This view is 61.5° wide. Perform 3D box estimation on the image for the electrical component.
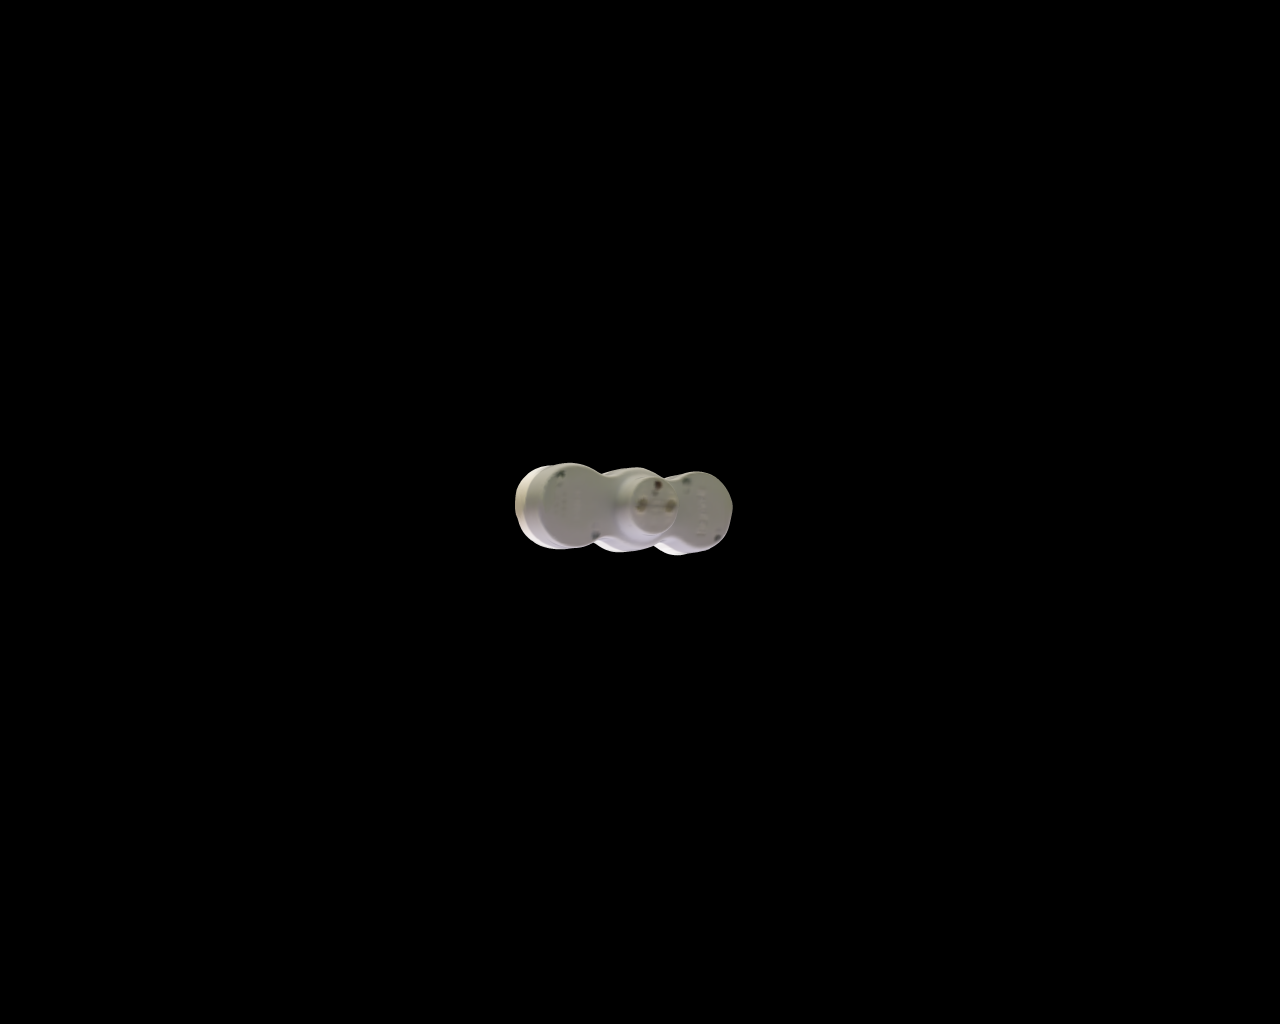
[{"bbox_3d":[0.001,-0.003,0.650,0.138,0.052,0.073,4,-7,-29],"label":"electrical component"}]
